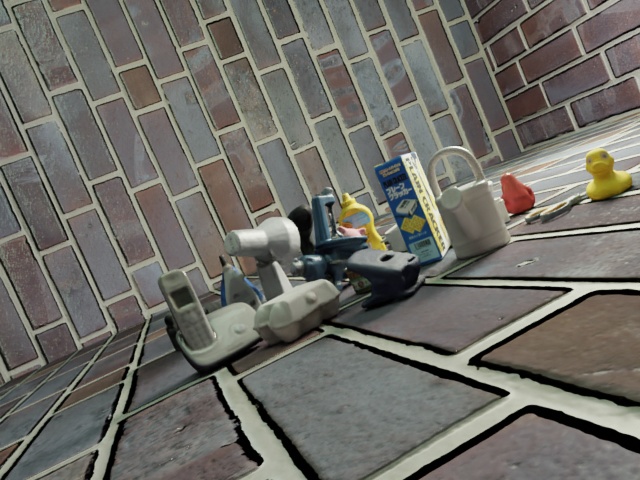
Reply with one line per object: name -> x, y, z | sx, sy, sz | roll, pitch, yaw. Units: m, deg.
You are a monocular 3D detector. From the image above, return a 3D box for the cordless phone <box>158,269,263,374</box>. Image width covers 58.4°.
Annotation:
cordless phone -> -0.193, 0.125, 1.007 | 0.148, 0.185, 0.094 | -25, 4, -31

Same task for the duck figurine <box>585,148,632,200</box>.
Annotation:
duck figurine -> 0.513, -0.125, 1.038 | 0.077, 0.086, 0.105 | -21, 4, 33

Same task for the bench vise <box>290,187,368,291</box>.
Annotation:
bench vise -> 0.020, 0.001, 1.245 | 0.121, 0.220, 0.208 | -21, 4, 37

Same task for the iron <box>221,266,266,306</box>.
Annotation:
iron -> -0.222, 0.130, 1.556 | 0.119, 0.141, 0.258 | -24, 3, -16

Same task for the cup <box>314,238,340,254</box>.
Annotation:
cup -> 0.050, 0.047, 1.410 | 0.091, 0.095, 0.118 | -21, 4, 36

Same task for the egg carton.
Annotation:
egg carton -> -0.038, 0.122, 0.987 | 0.151, 0.069, 0.107 | -26, 4, -41

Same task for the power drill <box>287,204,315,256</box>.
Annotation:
power drill -> -0.027, 0.014, 1.487 | 0.076, 0.208, 0.229 | -24, 3, -16

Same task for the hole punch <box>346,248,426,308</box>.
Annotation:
hole punch -> 0.111, 0.050, 0.943 | 0.101, 0.091, 0.109 | -21, 4, 29

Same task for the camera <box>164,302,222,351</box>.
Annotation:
camera -> -0.292, 0.192, 1.384 | 0.137, 0.101, 0.142 | -26, 4, -39

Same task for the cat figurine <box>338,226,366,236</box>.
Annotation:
cat figurine -> 0.071, 0.019, 1.539 | 0.127, 0.118, 0.067 | -21, 4, 35

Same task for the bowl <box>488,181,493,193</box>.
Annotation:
bowl -> 0.383, -0.090, 1.503 | 0.167, 0.075, 0.167 | -23, 3, 2

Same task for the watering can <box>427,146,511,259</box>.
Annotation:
watering can -> 0.255, -0.072, 1.010 | 0.101, 0.194, 0.173 | -23, 3, 4

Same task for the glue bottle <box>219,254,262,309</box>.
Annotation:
glue bottle -> -0.200, 0.114, 1.368 | 0.078, 0.173, 0.037 | -24, 4, -20

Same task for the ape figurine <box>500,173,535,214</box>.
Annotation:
ape figurine -> 0.428, -0.105, 1.263 | 0.077, 0.092, 0.076 | -22, 3, 15

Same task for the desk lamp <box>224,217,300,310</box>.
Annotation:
desk lamp -> -0.124, 0.062, 1.325 | 0.117, 0.213, 0.204 | -21, 4, 39
